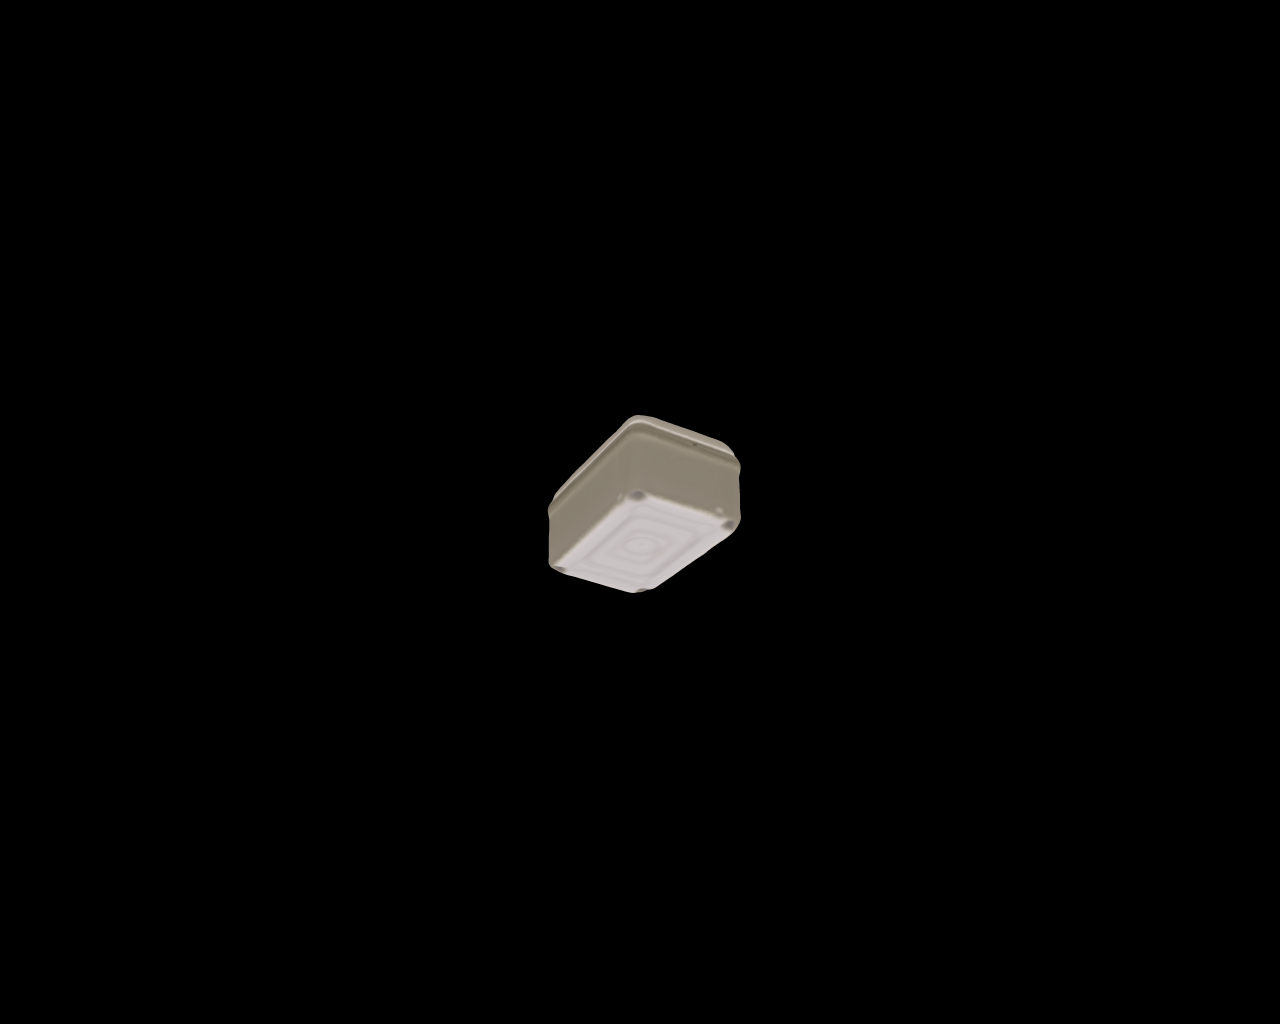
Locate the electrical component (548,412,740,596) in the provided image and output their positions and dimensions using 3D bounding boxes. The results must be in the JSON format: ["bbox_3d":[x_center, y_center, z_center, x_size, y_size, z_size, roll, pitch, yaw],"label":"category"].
[{"bbox_3d":[0.001,-0.003,0.650,0.078,0.057,0.113,18,-35,-27],"label":"electrical component"}]
